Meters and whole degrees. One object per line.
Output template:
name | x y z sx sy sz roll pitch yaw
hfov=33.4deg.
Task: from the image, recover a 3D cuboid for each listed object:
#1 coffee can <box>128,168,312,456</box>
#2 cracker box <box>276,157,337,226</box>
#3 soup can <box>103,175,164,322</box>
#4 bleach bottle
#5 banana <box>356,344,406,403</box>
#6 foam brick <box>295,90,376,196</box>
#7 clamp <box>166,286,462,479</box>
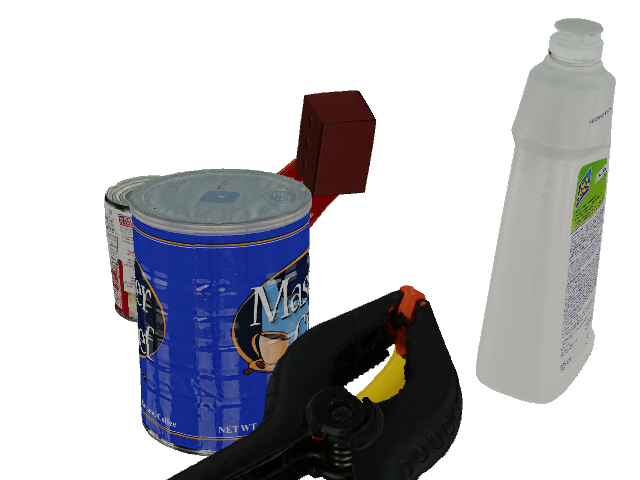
coffee can | -0.057 0.039 0.624 0.103 0.140 0.103 0 20 0
cracker box | -0.081 -0.001 1.231 0.214 0.072 0.164 -43 4 26
soup can | -0.136 0.006 0.860 0.068 0.102 0.068 -1 25 0
bleach bottle | 0.152 -0.021 0.690 0.068 0.251 0.102 17 34 25
banana | 0.064 0.112 0.908 0.070 0.037 0.197 -27 11 22
foam brick | 0.013 -0.085 0.938 0.051 0.078 0.053 -4 37 -17
clamp | 0.014 0.085 0.409 0.120 0.039 0.171 28 50 20
